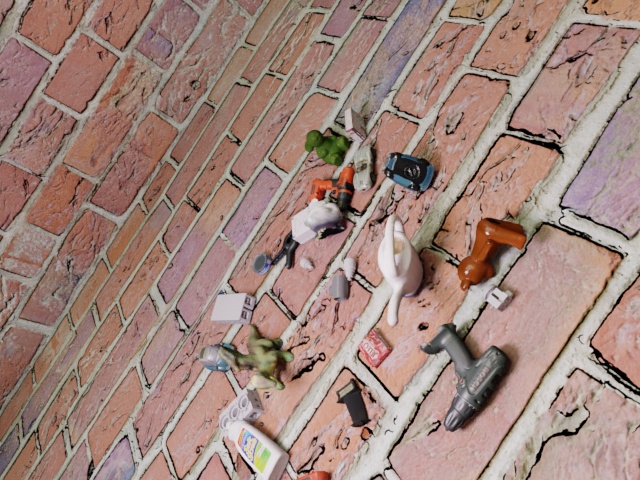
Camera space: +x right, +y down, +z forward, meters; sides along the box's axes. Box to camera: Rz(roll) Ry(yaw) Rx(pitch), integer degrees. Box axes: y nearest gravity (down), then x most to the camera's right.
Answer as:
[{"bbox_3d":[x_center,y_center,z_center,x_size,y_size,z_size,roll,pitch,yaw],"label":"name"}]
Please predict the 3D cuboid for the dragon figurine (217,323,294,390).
[{"bbox_3d":[-0.233,0.376,1.719,0.415,0.240,0.122,35,98,49],"label":"dragon figurine"}]

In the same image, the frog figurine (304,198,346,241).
[{"bbox_3d":[0.006,-0.093,1.841,0.136,0.121,0.162,-31,62,21],"label":"frog figurine"}]

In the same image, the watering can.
[{"bbox_3d":[0.222,0.100,1.441,0.103,0.220,0.355,-9,58,23],"label":"watering can"}]
